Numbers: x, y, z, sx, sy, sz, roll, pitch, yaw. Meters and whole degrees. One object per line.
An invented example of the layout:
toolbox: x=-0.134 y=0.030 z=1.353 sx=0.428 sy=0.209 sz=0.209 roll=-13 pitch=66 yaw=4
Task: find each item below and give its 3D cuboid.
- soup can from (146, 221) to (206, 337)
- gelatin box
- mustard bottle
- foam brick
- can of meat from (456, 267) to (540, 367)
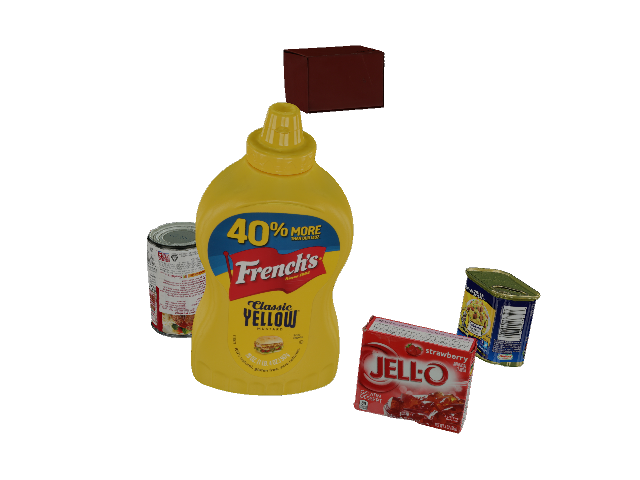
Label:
soup can: x=-0.143 y=0.040 z=1.097 sx=0.068 sy=0.102 sz=0.068 roll=0 pitch=23 yaw=0
gelatin box: x=0.074 y=0.106 z=0.842 sx=0.089 sy=0.073 sz=0.030 roll=11 pitch=23 yaw=14
mustard bottle: x=-0.029 y=0.006 z=0.657 sx=0.096 sy=0.192 sz=0.058 roll=3 pitch=31 yaw=-5
foam brick: x=0.012 y=-0.145 z=0.954 sx=0.078 sy=0.051 sz=0.053 roll=-7 pitch=19 yaw=-23
can of meat: x=0.196 y=0.085 z=1.194 sx=0.057 sy=0.084 sz=0.102 roll=4 pitch=14 yaw=-18
